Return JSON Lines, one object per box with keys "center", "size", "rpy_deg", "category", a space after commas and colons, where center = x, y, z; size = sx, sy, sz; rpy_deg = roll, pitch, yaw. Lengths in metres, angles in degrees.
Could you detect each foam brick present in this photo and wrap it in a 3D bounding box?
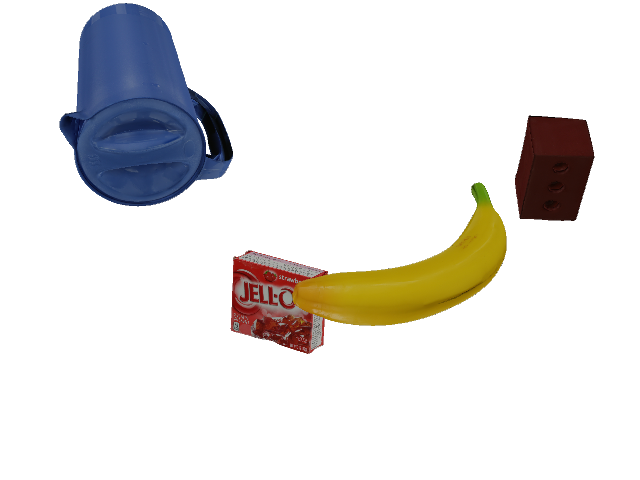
{"center": [0.204, -0.063, 0.939], "size": [0.053, 0.051, 0.078], "rpy_deg": [3, -45, 1], "category": "foam brick"}

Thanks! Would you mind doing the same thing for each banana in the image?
{"center": [0.070, 0.021, 0.736], "size": [0.197, 0.037, 0.070], "rpy_deg": [-27, 54, -37], "category": "banana"}

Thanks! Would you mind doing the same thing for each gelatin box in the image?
{"center": [-0.039, 0.055, 0.969], "size": [0.089, 0.073, 0.030], "rpy_deg": [14, 21, 28], "category": "gelatin box"}

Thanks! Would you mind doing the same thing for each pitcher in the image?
{"center": [-0.195, -0.155, 1.167], "size": [0.145, 0.149, 0.243], "rpy_deg": [-22, 41, 4], "category": "pitcher"}
